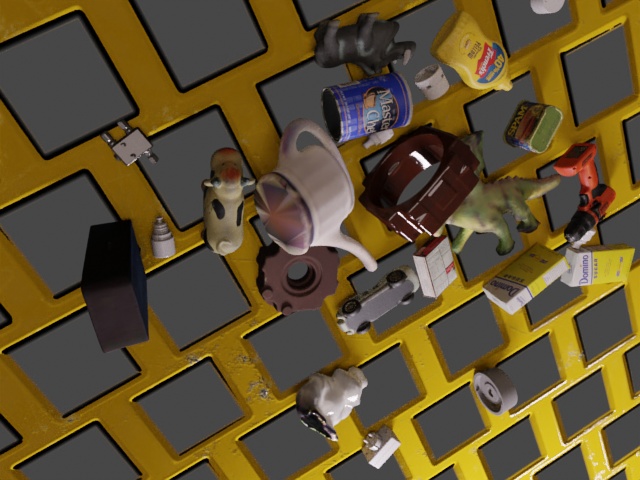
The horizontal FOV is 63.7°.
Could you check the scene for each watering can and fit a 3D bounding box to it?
[{"bbox_3d":[0.003,-0.048,0.946,0.228,0.103,0.343,-40,113,-44],"label":"watering can"}]

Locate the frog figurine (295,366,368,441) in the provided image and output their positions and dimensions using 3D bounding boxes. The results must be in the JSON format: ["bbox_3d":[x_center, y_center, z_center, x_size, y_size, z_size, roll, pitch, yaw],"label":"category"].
[{"bbox_3d":[0.025,0.339,1.136,0.136,0.121,0.163,49,52,-18],"label":"frog figurine"}]

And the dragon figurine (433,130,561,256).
[{"bbox_3d":[0.355,-0.114,1.076,0.415,0.123,0.239,-38,117,-23],"label":"dragon figurine"}]
